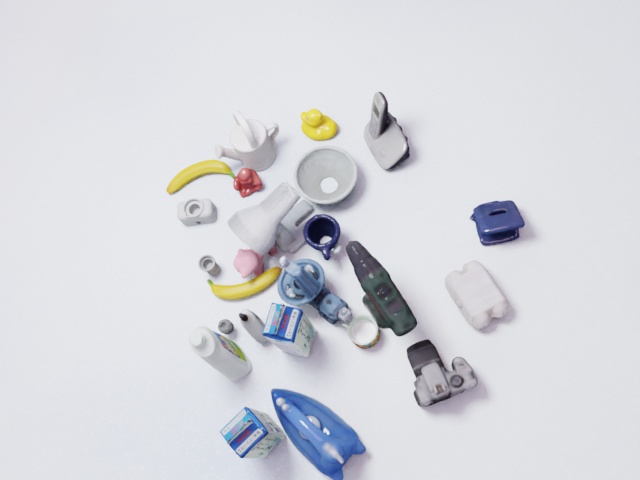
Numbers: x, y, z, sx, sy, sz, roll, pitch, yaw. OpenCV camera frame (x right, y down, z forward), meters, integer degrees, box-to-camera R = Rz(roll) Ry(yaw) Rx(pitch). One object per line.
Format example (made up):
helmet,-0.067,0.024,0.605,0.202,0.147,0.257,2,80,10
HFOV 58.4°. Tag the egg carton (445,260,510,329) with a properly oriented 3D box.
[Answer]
egg carton,0.364,0.128,1.339,0.107,0.069,0.150,-30,68,-3

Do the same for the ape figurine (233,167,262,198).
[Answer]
ape figurine,-0.194,-0.162,1.518,0.077,0.092,0.076,13,72,13

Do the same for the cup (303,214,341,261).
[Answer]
cup,0.013,0.005,1.424,0.091,0.095,0.117,-14,68,3

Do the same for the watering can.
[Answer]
watering can,-0.190,-0.261,1.499,0.100,0.194,0.173,37,79,19

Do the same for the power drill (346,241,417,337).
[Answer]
power drill,0.136,0.123,1.301,0.075,0.209,0.229,-34,69,-4

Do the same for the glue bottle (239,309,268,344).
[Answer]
glue bottle,-0.161,0.194,1.338,0.037,0.173,0.078,-36,69,-5

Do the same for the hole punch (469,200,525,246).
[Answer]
hole punch,0.427,-0.050,1.384,0.108,0.091,0.101,-12,68,4

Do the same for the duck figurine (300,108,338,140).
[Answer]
duck figurine,-0.006,-0.321,1.552,0.104,0.086,0.077,15,73,14

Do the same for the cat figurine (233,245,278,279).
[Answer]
cat figurine,-0.169,0.039,1.426,0.067,0.118,0.128,25,75,17

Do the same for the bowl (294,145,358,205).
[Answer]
bowl,0.018,-0.158,1.494,0.167,0.075,0.167,-3,70,8

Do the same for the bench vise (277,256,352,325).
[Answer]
bench vise,-0.013,0.103,1.324,0.207,0.220,0.121,17,73,14

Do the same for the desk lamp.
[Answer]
desk lamp,-0.105,-0.047,1.397,0.203,0.214,0.117,-41,69,-7

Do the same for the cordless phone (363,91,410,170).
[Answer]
cordless phone,0.168,-0.279,1.457,0.094,0.185,0.147,-28,68,-2

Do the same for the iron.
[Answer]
iron,-0.028,0.408,1.256,0.257,0.141,0.119,37,79,19

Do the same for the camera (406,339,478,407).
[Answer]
camera,0.261,0.288,1.279,0.143,0.101,0.136,-22,68,0
